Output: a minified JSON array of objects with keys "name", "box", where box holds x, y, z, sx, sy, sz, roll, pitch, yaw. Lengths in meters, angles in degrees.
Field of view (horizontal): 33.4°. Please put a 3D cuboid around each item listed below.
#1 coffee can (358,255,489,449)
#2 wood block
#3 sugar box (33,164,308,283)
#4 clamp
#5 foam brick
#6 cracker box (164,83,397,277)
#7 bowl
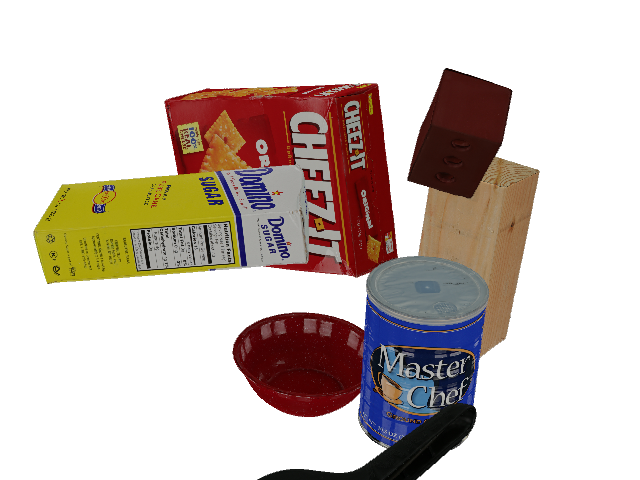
[{"name":"coffee can","box":[0.087,0.099,0.923,0.103,0.140,0.103,2,29,-1]},{"name":"wood block","box":[0.167,0.016,1.180,0.090,0.206,0.090,21,26,30]},{"name":"sugar box","box":[-0.097,-0.013,0.729,0.176,0.048,0.093,-7,24,2]},{"name":"clamp","box":[0.019,0.164,0.649,0.210,0.036,0.164,-6,29,3]},{"name":"foam brick","box":[0.101,-0.077,0.777,0.053,0.051,0.078,17,-30,0]},{"name":"cracker box","box":[-0.040,-0.059,0.995,0.214,0.164,0.071,6,21,40]},{"name":"bowl","box":[-0.015,0.143,1.166,0.162,0.055,0.162,3,28,-2]}]
